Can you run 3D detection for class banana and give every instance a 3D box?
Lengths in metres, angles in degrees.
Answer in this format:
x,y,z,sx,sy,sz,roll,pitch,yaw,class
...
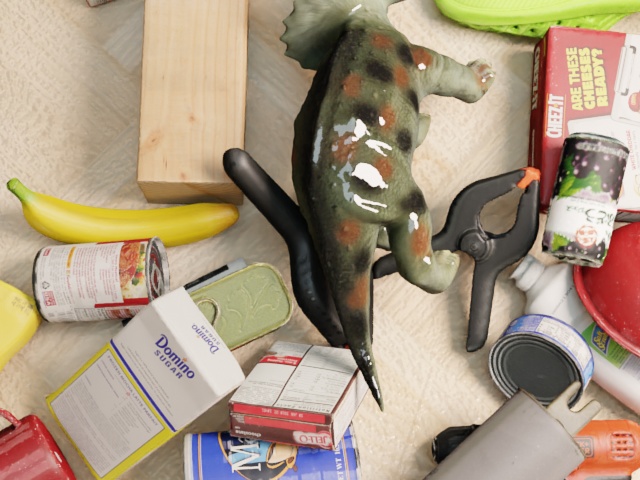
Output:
x,y,z,sx,sy,sz,roll,pitch,yaw,class
-0.172,-0.016,0.933,0.197,0.070,0.037,5,66,-9,banana

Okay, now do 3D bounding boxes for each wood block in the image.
x,y,z,sx,sy,sz,roll,pitch,yaw,class
-0.109,-0.141,0.944,0.090,0.091,0.206,1,80,-3,wood block

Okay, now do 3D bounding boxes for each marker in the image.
x,y,z,sx,sy,sz,roll,pitch,yaw,class
-0.120,0.049,0.948,0.121,0.020,0.020,-26,83,-7,marker

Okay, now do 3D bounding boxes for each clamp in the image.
x,y,z,sx,sy,sz,roll,pitch,yaw,class
-0.006,0.001,0.918,0.036,0.164,0.210,-15,88,40,clamp
0.126,0.002,0.934,0.120,0.039,0.171,28,104,2,clamp

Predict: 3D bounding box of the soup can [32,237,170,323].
x,y,z,sx,sy,sz,roll,pitch,yaw,class
-0.186,0.035,0.915,0.102,0.068,0.068,-5,81,7,soup can

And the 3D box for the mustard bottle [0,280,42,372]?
x,y,z,sx,sy,sz,roll,pitch,yaw,class
-0.321,0.118,0.907,0.096,0.058,0.191,27,80,3,mustard bottle

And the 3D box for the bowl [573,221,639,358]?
x,y,z,sx,sy,sz,roll,pitch,yaw,class
0.302,0.035,0.911,0.162,0.055,0.162,12,44,-12,bowl

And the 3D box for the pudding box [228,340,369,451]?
x,y,z,sx,sy,sz,roll,pitch,yaw,class
-0.014,0.127,0.883,0.090,0.113,0.039,6,115,17,pudding box

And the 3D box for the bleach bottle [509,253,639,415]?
x,y,z,sx,sy,sz,roll,pitch,yaw,class
0.281,0.091,0.941,0.251,0.068,0.102,37,76,6,bleach bottle

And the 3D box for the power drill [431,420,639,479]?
x,y,z,sx,sy,sz,roll,pitch,yaw,class
0.190,0.246,0.912,0.184,0.057,0.187,-2,82,1,power drill

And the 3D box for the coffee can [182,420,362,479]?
x,y,z,sx,sy,sz,roll,pitch,yaw,class
-0.038,0.205,0.884,0.140,0.103,0.103,-6,81,-4,coffee can

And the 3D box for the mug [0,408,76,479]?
x,y,z,sx,sy,sz,roll,pitch,yaw,class
-0.257,0.188,0.879,0.081,0.093,0.117,-31,107,-12,mug

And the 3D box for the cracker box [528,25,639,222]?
x,y,z,sx,sy,sz,roll,pitch,yaw,class
0.300,-0.098,0.967,0.213,0.072,0.164,5,81,-1,cracker box

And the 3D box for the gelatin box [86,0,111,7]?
x,y,z,sx,sy,sz,roll,pitch,yaw,class
-0.185,-0.266,0.992,0.089,0.030,0.073,-20,81,-6,gelatin box

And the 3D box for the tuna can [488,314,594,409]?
x,y,z,sx,sy,sz,roll,pitch,yaw,class
0.191,0.106,0.921,0.086,0.086,0.033,41,45,4,tuna can

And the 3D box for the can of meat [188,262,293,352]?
x,y,z,sx,sy,sz,roll,pitch,yaw,class
-0.076,0.065,0.915,0.102,0.084,0.057,-25,83,-7,can of meat

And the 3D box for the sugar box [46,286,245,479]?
x,y,z,sx,sy,sz,roll,pitch,yaw,class
-0.145,0.122,0.870,0.176,0.048,0.093,-39,84,33,sugar box
